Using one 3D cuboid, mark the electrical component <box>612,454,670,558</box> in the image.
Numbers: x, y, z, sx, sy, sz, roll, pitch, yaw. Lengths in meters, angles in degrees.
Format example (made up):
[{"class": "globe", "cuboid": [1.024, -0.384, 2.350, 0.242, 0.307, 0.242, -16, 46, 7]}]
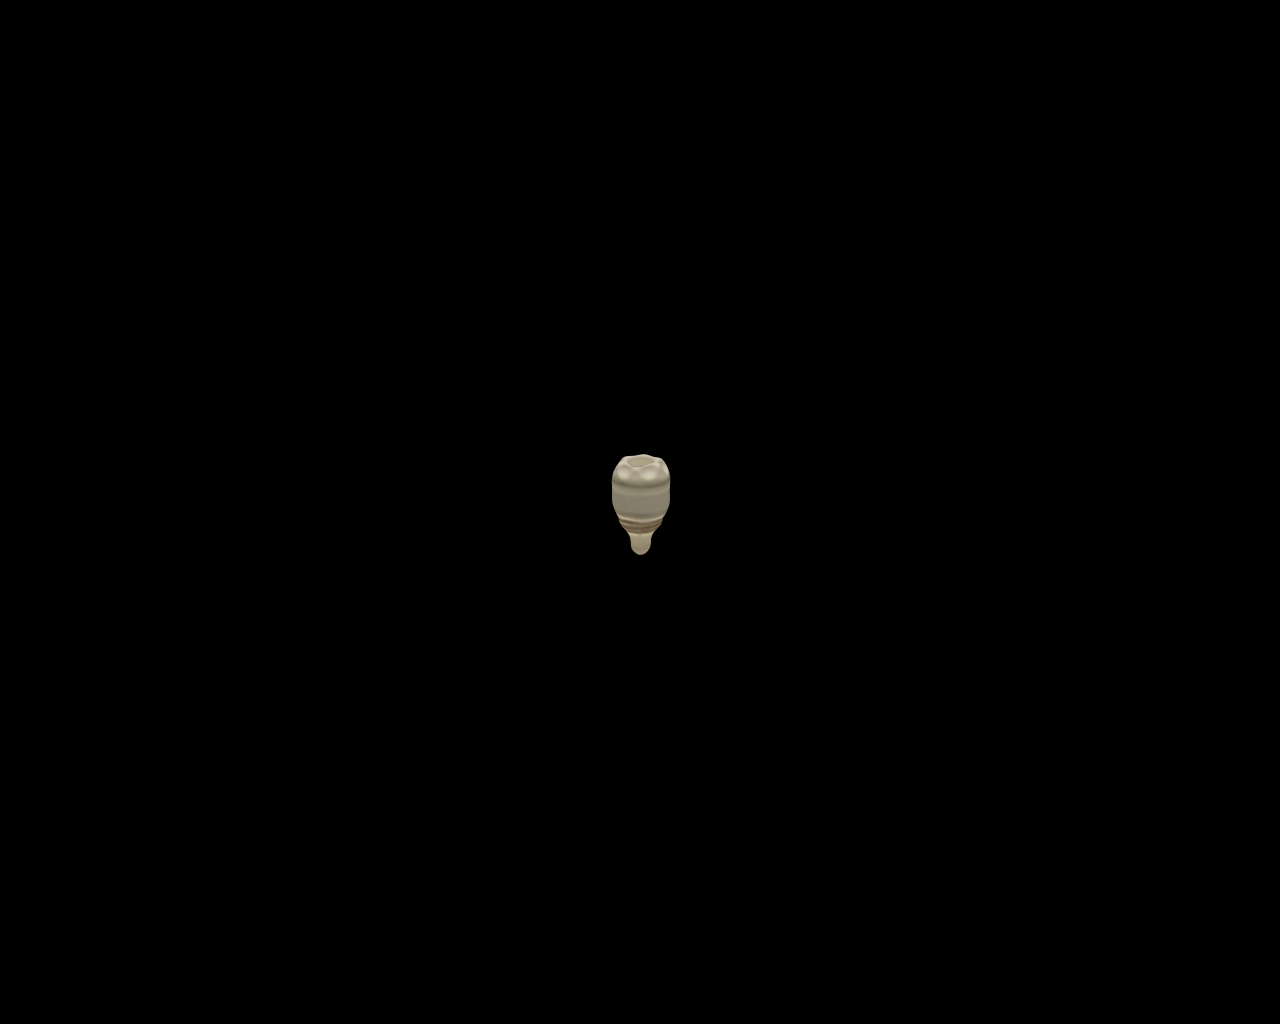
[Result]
[{"class": "electrical component", "cuboid": [0.001, -0.003, 0.650, 0.035, 0.061, 0.035, 0, 20, 0]}]
